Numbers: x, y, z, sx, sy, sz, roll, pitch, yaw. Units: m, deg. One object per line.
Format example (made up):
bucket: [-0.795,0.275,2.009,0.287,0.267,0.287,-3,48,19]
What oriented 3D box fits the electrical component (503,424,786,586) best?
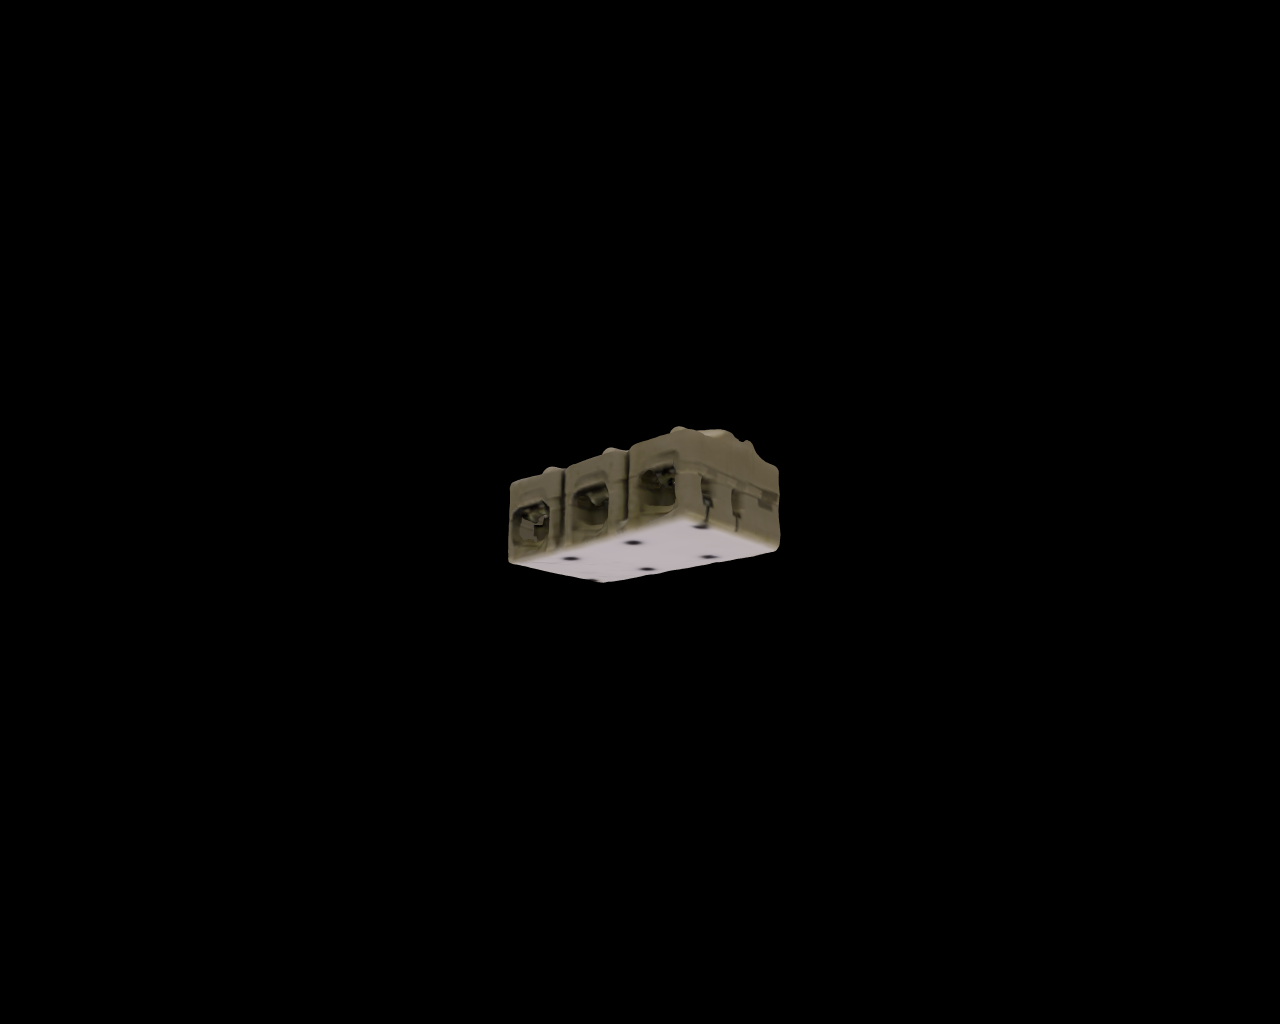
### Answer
electrical component: [0.001,-0.003,0.650,0.150,0.062,0.089,-14,-21,40]
